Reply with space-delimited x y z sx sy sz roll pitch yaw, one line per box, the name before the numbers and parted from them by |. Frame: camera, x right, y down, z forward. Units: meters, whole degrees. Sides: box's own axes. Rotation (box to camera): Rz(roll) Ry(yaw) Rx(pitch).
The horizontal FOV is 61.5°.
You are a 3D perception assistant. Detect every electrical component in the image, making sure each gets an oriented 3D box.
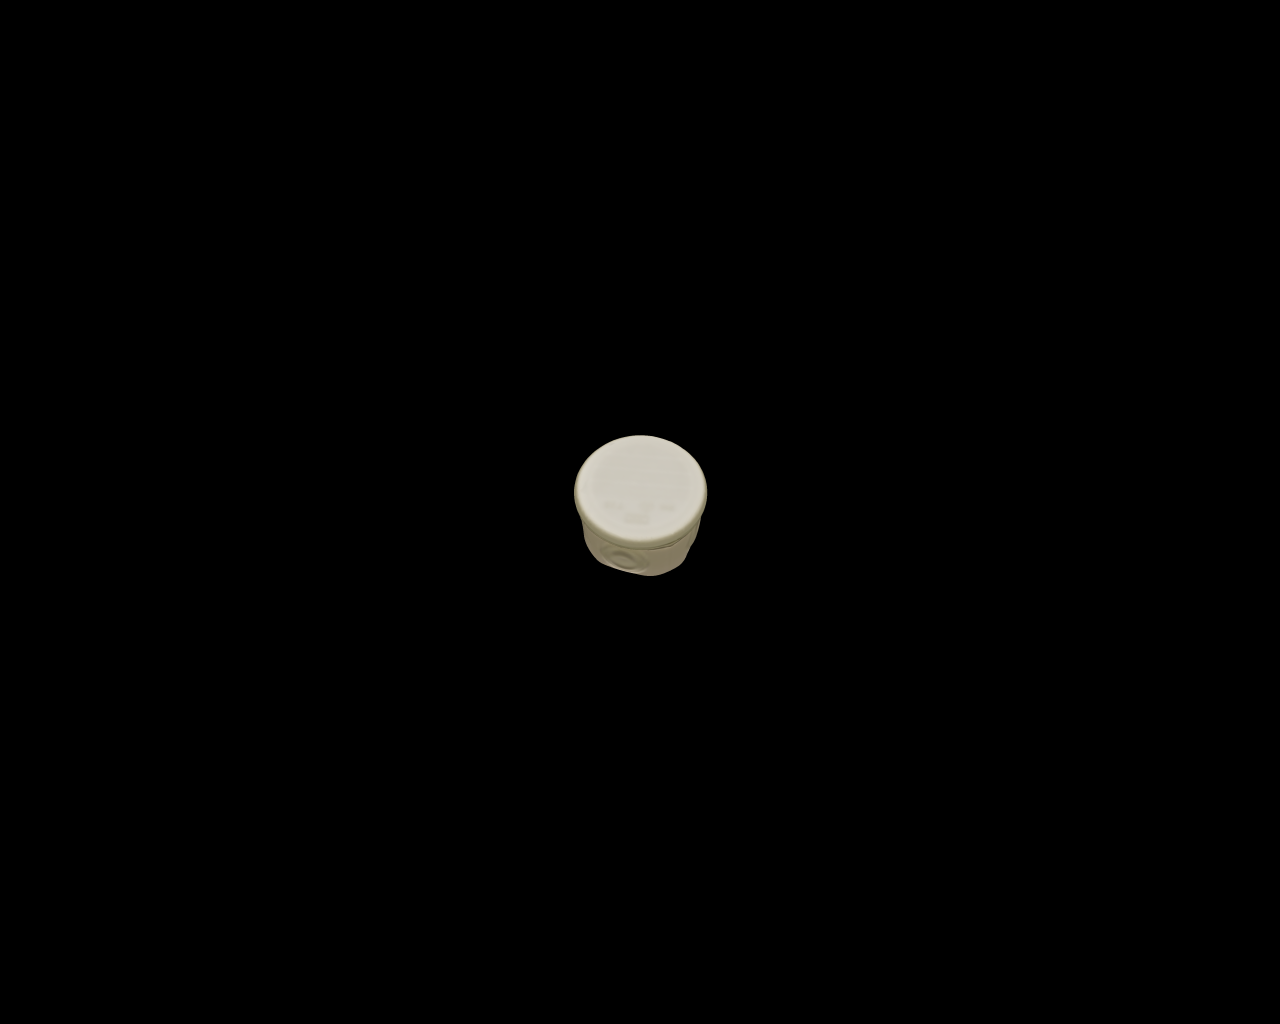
electrical component | 0.001 -0.003 0.650 0.080 0.080 0.050 0 -33 0
